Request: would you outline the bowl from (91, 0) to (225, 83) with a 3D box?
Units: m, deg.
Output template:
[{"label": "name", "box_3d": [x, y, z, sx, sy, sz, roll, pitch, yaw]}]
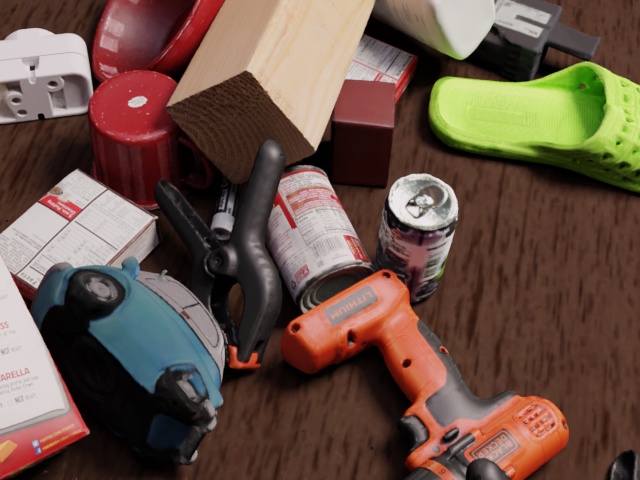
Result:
[{"label": "bowl", "box_3d": [-0.133, -0.196, 0.950, 0.055, 0.162, 0.162, 30, 48, -39]}]

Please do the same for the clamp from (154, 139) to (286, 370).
[{"label": "clamp", "box_3d": [-0.077, 0.014, 0.813, 0.120, 0.039, 0.171, -9, 76, 37]}]

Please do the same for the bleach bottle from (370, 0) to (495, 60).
[{"label": "bleach bottle", "box_3d": [0.040, -0.252, 0.987, 0.251, 0.102, 0.068, 32, 79, 34]}]

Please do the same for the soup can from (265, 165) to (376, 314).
[{"label": "soup can", "box_3d": [-0.005, 0.001, 0.834, 0.068, 0.068, 0.102, -17, 57, -15]}]

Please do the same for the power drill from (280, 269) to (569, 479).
[{"label": "power drill", "box_3d": [0.055, 0.123, 0.756, 0.184, 0.057, 0.188, -28, 63, -26]}]

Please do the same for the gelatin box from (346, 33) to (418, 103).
[{"label": "gelatin box", "box_3d": [0.034, -0.152, 0.973, 0.089, 0.030, 0.073, 26, 56, 11]}]

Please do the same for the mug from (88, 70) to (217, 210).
[{"label": "mug", "box_3d": [-0.136, -0.080, 0.877, 0.117, 0.081, 0.093, 27, 57, 16]}]

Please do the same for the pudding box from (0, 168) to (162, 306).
[{"label": "pudding box", "box_3d": [-0.194, 0.006, 0.839, 0.090, 0.039, 0.113, 31, 59, 18]}]

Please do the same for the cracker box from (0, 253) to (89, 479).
[{"label": "cracker box", "box_3d": [-0.275, 0.073, 0.699, 0.163, 0.072, 0.214, -25, 84, -33]}]

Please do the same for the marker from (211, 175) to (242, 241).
[{"label": "marker", "box_3d": [-0.074, -0.053, 0.900, 0.020, 0.020, 0.121, 6, 54, 1]}]

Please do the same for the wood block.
[{"label": "wood block", "box_3d": [-0.034, -0.155, 0.877, 0.091, 0.090, 0.206, -19, 36, 36]}]

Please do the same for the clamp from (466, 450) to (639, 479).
[{"label": "clamp", "box_3d": [0.173, 0.226, 0.669, 0.164, 0.036, 0.210, 12, 53, -32]}]

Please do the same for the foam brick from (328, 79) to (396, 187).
[{"label": "foam brick", "box_3d": [0.035, -0.090, 0.898, 0.051, 0.078, 0.053, 5, 53, 2]}]
